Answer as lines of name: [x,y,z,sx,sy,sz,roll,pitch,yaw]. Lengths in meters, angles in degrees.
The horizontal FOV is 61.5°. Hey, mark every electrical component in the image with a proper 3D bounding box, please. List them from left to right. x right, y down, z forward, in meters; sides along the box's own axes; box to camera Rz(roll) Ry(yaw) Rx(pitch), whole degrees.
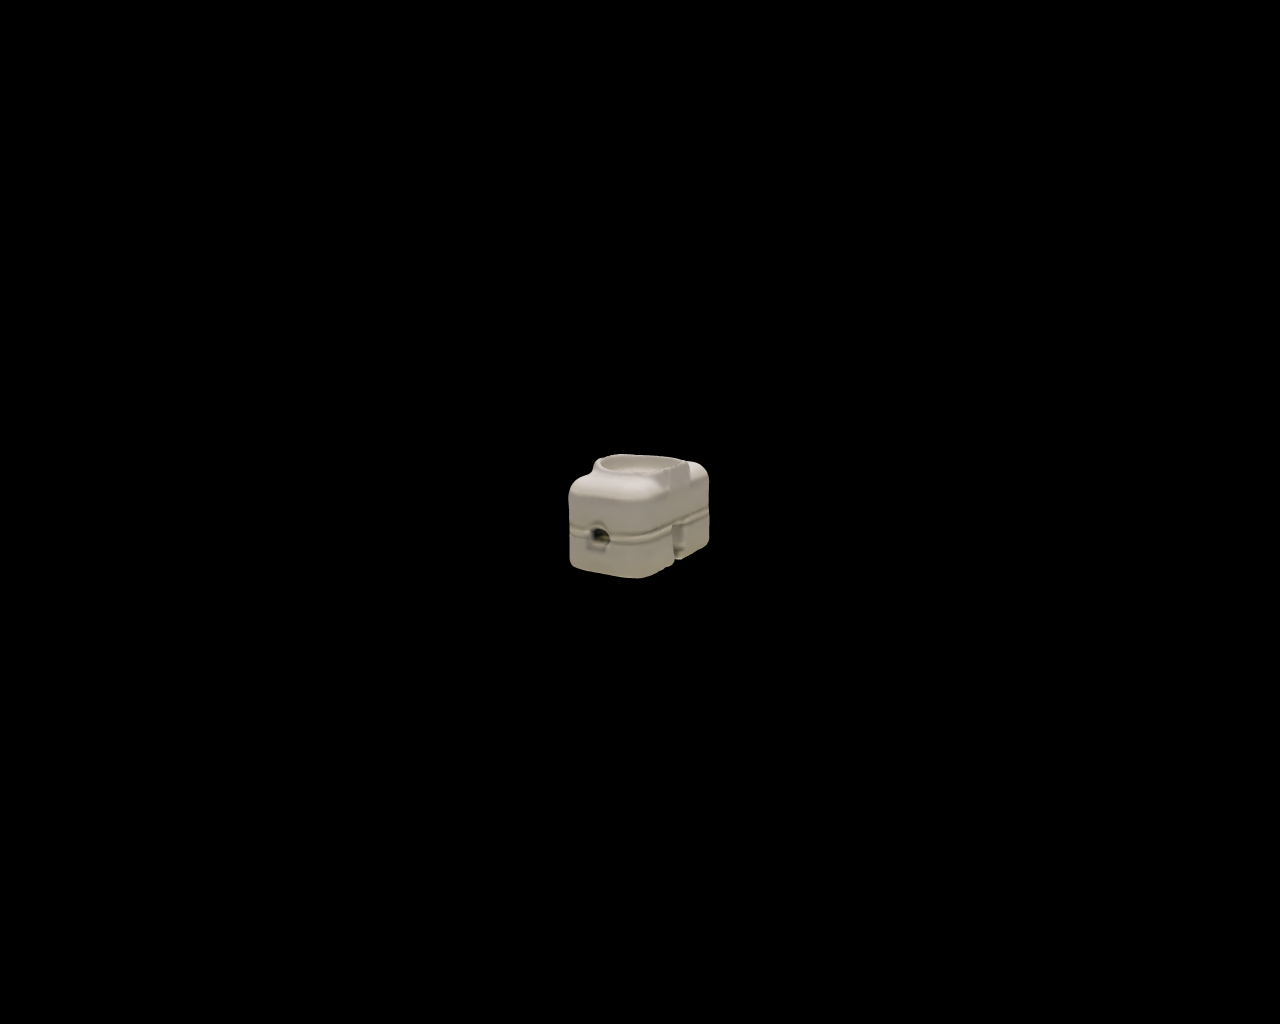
electrical component: [0.001,-0.003,0.650,0.054,0.059,0.095,8,16,31]
